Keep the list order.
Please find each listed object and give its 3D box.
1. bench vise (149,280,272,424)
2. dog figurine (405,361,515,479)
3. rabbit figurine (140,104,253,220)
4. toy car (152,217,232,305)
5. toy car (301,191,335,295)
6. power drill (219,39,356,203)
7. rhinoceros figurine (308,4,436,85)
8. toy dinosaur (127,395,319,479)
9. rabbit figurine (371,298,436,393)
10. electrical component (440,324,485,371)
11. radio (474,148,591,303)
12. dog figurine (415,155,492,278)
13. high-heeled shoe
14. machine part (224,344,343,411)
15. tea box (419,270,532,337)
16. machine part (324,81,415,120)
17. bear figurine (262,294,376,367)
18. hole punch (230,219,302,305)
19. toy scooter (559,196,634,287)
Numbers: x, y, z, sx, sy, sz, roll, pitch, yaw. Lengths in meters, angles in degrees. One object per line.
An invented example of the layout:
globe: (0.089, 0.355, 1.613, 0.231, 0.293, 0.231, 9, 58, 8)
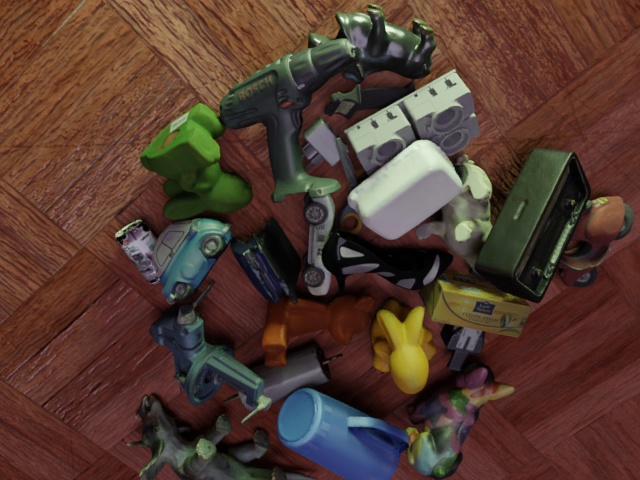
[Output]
bench vise: (-0.185, 0.218, 0.952, 0.241, 0.129, 0.223, 26, 122, 22)
dog figurine: (0.268, 0.334, 1.031, 0.108, 0.192, 0.219, 34, 123, -10)
rabbit figurine: (-0.186, -0.095, 0.845, 0.159, 0.121, 0.170, -33, 126, 14)
toy car: (-0.220, 0.021, 0.884, 0.103, 0.109, 0.161, 36, 89, -5)
toy car: (-0.002, -0.003, 0.916, 0.056, 0.073, 0.201, 2, 114, -1)
power drill: (-0.033, -0.163, 0.791, 0.232, 0.086, 0.207, -8, 111, 28)
rhinoceros figurine: (0.077, -0.288, 0.802, 0.190, 0.073, 0.112, 6, 124, -8)
toy dinosaur: (-0.205, 0.463, 1.090, 0.192, 0.131, 0.404, -38, 116, 26)
rabbit figurine: (0.156, 0.189, 0.958, 0.122, 0.173, 0.162, -4, 118, 2)
electrical component: (0.275, 0.190, 1.032, 0.075, 0.048, 0.119, 9, 113, -7)
radio: (0.348, -0.020, 0.866, 0.131, 0.073, 0.229, 37, 80, -42)
dog figurine: (0.269, -0.035, 0.924, 0.190, 0.121, 0.172, 25, 87, -43)
high-heeled shoe: (0.119, 0.017, 0.898, 0.249, 0.086, 0.145, -16, 133, -16)
machine part: (-0.070, 0.262, 1.026, 0.243, 0.079, 0.079, -23, 113, 5)
tea box: (0.277, 0.111, 0.971, 0.170, 0.098, 0.068, 13, 112, -7)
machine part: (0.079, -0.216, 0.834, 0.139, 0.084, 0.039, -8, 81, -10)
bear figurine: (0.001, 0.158, 0.963, 0.196, 0.132, 0.120, 6, 148, -2)
hole punch: (-0.098, 0.042, 0.911, 0.092, 0.116, 0.142, -22, 113, 15)
toy scooter: (0.452, -0.001, 0.947, 0.135, 0.075, 0.183, 13, 117, -10)
